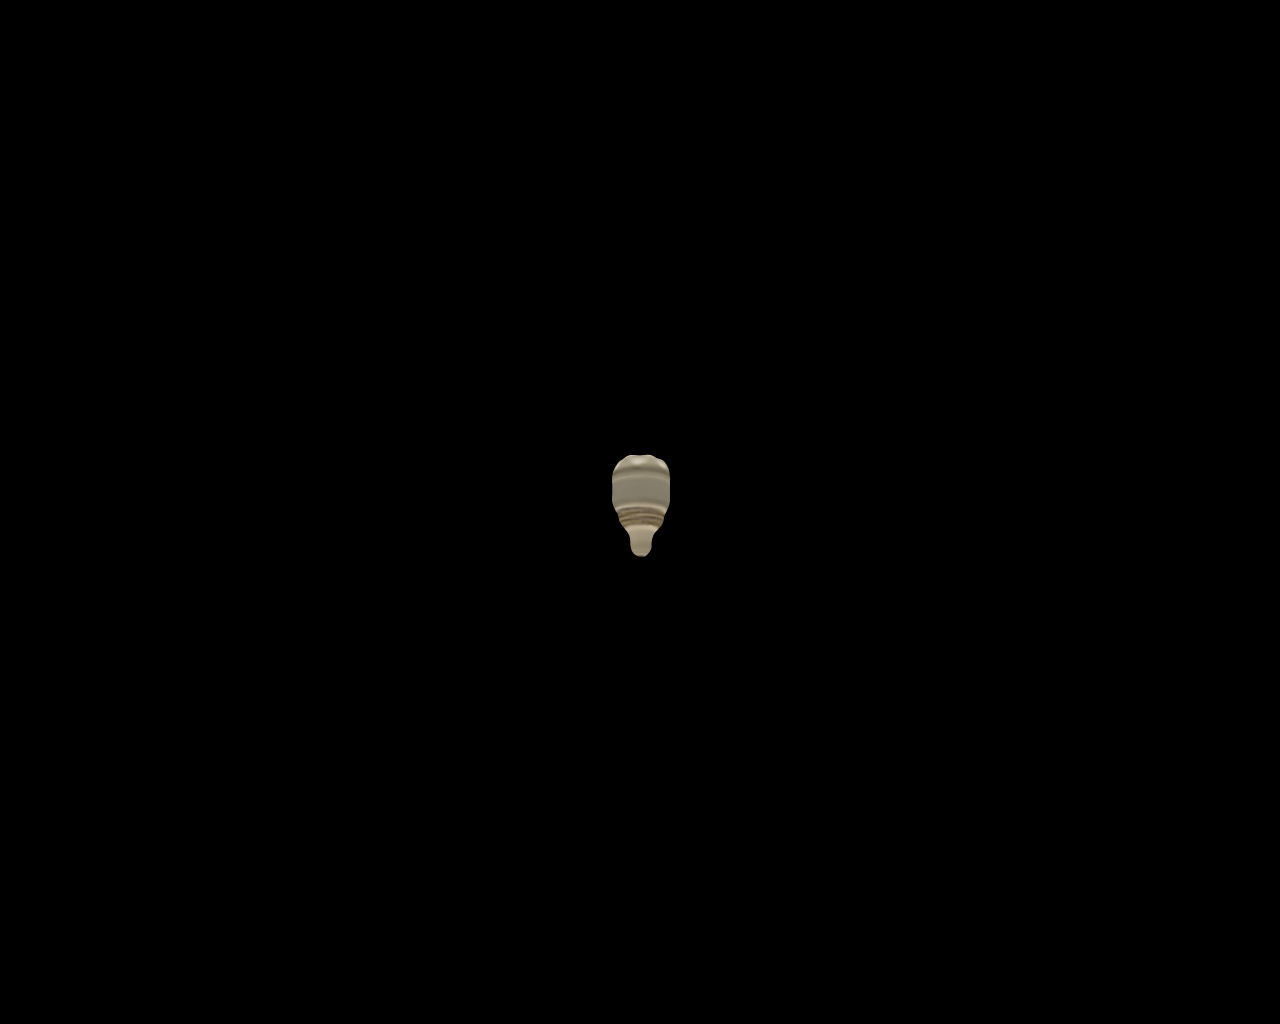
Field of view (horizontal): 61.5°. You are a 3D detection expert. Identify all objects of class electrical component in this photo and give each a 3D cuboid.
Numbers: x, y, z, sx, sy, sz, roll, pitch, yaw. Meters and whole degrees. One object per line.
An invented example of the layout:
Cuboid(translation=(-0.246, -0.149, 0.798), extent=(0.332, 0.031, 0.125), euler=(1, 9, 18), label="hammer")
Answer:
Cuboid(translation=(0.001, -0.003, 0.650), extent=(0.035, 0.061, 0.035), euler=(0, -14, 0), label="electrical component")
